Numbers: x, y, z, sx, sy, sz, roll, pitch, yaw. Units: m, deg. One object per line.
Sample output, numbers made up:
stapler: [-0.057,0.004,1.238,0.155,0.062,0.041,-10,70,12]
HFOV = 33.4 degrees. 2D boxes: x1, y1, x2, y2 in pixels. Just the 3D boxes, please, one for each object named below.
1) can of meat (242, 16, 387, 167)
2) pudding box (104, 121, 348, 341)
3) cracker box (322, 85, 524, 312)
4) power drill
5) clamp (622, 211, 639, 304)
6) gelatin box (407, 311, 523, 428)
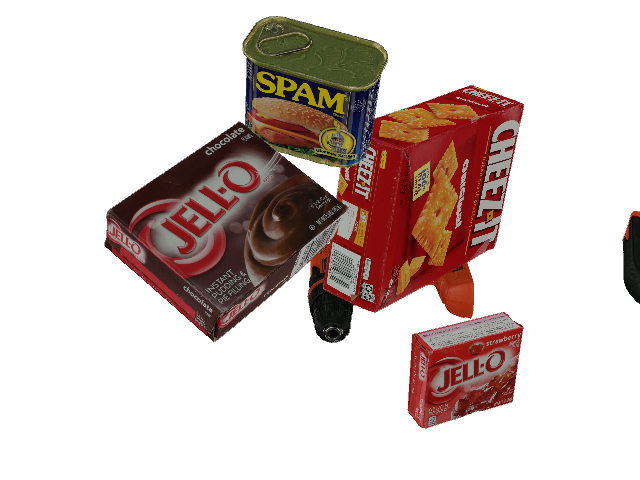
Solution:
can of meat: [-0.007,-0.107,0.790,0.102,0.057,0.084,17,-42,10]
pudding box: [-0.054,-0.008,0.617,0.113,0.090,0.039,-39,-18,-37]
cracker box: [0.101,-0.044,1.008,0.072,0.164,0.213,26,31,32]
power drill: [0.079,0.057,1.228,0.187,0.057,0.184,-1,28,-1]
clamp: [0.266,0.043,0.706,0.120,0.039,0.171,-2,45,-19]
gelatin box: [0.114,0.102,0.843,0.089,0.073,0.030,-12,31,-24]
